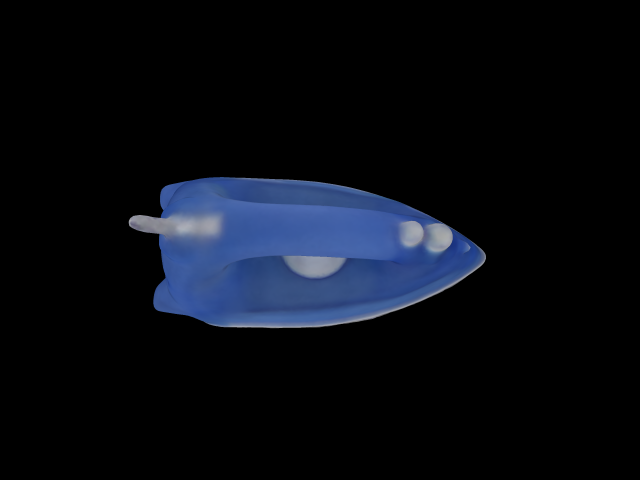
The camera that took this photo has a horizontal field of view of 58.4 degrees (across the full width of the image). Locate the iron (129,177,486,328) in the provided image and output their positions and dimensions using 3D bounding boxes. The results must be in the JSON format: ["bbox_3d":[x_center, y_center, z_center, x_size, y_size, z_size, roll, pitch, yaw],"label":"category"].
[{"bbox_3d":[0.004,0.001,0.400,0.258,0.141,0.119,0,81,0],"label":"iron"}]
